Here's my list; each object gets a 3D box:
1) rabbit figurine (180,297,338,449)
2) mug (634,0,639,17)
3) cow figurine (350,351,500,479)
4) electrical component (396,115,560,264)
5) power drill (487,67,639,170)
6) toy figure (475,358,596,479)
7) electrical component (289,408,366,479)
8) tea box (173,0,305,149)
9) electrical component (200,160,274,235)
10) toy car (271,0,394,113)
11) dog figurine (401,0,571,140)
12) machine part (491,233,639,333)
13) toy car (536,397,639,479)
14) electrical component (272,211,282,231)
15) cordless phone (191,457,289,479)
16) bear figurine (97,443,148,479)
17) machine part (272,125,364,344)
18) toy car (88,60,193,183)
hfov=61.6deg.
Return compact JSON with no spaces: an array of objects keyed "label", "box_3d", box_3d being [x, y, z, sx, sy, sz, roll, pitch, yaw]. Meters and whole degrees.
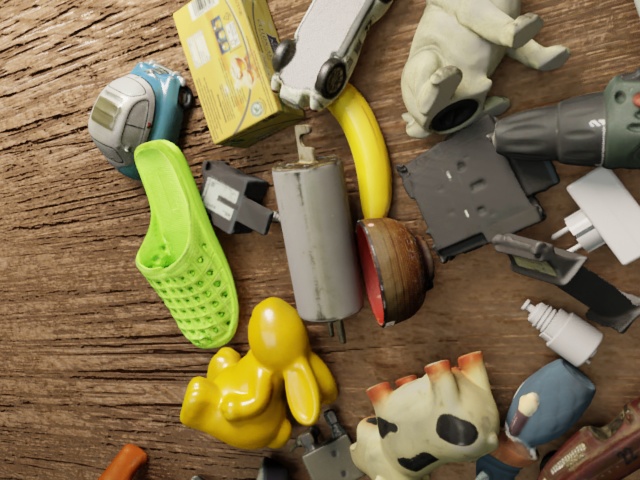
[{"label":"rabbit figurine","box_3d":[-0.062,0.154,0.621,0.162,0.122,0.173,27,104,17]},{"label":"mug","box_3d":[0.313,-0.188,0.429,0.110,0.081,0.107,-11,103,21]},{"label":"cow figurine","box_3d":[0.101,0.202,0.550,0.195,0.085,0.127,-41,57,45]},{"label":"electrical component","box_3d":[0.158,-0.053,0.526,0.134,0.058,0.115,-29,83,26]},{"label":"power drill","box_3d":[0.248,-0.142,0.386,0.232,0.086,0.207,9,124,19]},{"label":"toy figure","box_3d":[0.201,0.186,0.523,0.064,0.058,0.154,33,107,-3]},{"label":"electrical component","box_3d":[0.010,0.262,0.638,0.078,0.045,0.102,-33,81,-3]},{"label":"tea box","box_3d":[-0.096,-0.205,0.635,0.098,0.068,0.169,-19,87,28]},{"label":"electrical component","box_3d":[-0.097,-0.046,0.659,0.119,0.047,0.074,23,105,25]},{"label":"toy car","box_3d":[0.019,-0.228,0.566,0.074,0.056,0.201,31,93,22]},{"label":"dog figurine","box_3d":[0.120,-0.215,0.521,0.172,0.121,0.190,-32,66,23]},{"label":"machine part","box_3d":[0.222,0.034,0.477,0.139,0.084,0.039,31,83,-14]},{"label":"toy car","box_3d":[0.261,0.183,0.477,0.053,0.089,0.202,49,114,13]},{"label":"electrical component","box_3d":[-0.022,-0.039,0.638,0.094,0.021,0.063,7,97,27]},{"label":"cordless phone","box_3d":[-0.105,0.334,0.688,0.184,0.088,0.146,22,105,41]},{"label":"bear figurine","box_3d":[-0.232,0.396,0.747,0.196,0.132,0.120,22,106,5]},{"label":"machine part","box_3d":[-0.001,-0.002,0.580,0.079,0.079,0.243,-3,107,27]},{"label":"toy car","box_3d":[-0.239,-0.151,0.694,0.109,0.103,0.161,32,110,20]}]
